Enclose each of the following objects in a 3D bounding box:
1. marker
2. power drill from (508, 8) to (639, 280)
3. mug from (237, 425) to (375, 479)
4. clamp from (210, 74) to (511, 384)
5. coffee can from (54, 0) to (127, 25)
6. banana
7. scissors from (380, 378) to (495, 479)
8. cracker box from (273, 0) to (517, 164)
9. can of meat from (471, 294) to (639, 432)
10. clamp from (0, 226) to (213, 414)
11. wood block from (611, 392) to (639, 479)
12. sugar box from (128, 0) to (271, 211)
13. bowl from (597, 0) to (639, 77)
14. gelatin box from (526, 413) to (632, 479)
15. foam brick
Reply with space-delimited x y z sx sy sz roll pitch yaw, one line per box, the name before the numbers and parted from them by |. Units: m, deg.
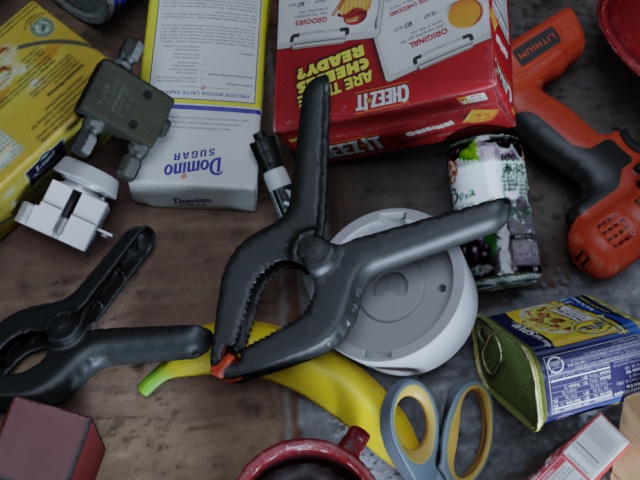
marker | -0.021 -0.020 0.750 0.020 0.020 0.121 -22 91 -12
power drill | 0.217 -0.084 0.795 0.184 0.057 0.188 -32 70 -19
mug | -0.004 0.166 0.657 0.093 0.081 0.117 28 68 9
clamp | -0.005 0.001 0.693 0.210 0.036 0.165 -45 68 -2
coffee can | -0.155 -0.251 0.825 0.103 0.103 0.140 36 69 12
banana | -0.019 0.097 0.716 0.198 0.037 0.069 16 92 7
scissors | 0.061 0.176 0.674 0.096 0.016 0.201 31 65 -22
cracker box | 0.054 -0.172 0.789 0.164 0.072 0.213 -10 64 23
can of meat | 0.157 0.076 0.698 0.084 0.102 0.057 -13 105 -12
clamp | -0.156 0.069 0.705 0.171 0.039 0.120 -37 47 -13
wood block | 0.262 0.180 0.613 0.090 0.091 0.206 -14 38 -11
sugar box | -0.087 -0.110 0.798 0.093 0.048 0.176 4 69 -1
bowl | 0.293 -0.161 0.803 0.162 0.055 0.162 14 45 -14
gelatin box | 0.148 0.155 0.675 0.089 0.073 0.030 -39 74 -18
foam brick | -0.169 0.137 0.664 0.053 0.078 0.051 15 65 1
